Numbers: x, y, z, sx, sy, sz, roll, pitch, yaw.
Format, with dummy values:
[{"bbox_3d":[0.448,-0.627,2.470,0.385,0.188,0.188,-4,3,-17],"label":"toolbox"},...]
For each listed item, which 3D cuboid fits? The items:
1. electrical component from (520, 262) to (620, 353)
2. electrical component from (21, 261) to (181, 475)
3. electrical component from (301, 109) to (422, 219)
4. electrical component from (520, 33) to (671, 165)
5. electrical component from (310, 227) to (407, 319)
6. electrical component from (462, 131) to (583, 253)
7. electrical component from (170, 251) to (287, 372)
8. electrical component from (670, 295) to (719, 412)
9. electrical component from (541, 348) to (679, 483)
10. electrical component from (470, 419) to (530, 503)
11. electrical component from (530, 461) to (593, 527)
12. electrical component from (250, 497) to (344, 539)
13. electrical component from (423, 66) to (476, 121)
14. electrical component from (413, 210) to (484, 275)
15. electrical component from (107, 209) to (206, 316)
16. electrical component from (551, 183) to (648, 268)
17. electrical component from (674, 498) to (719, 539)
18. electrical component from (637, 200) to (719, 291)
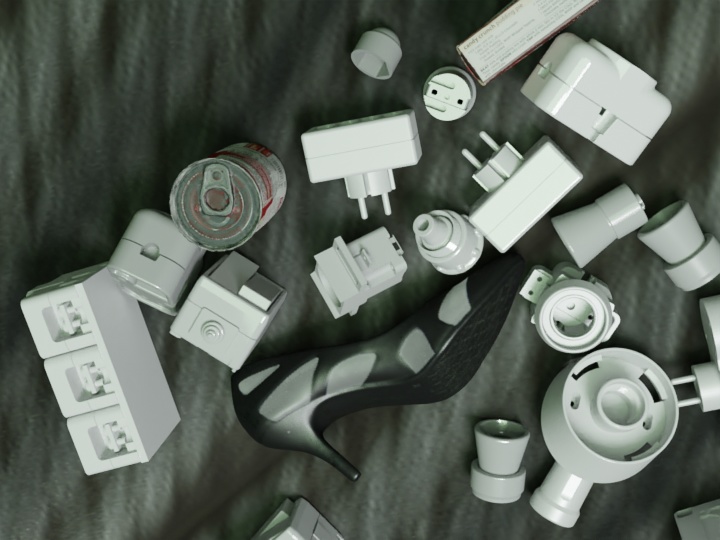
[{"bbox_3d":[0.163,0.031,0.826,0.078,0.057,0.058,31,106,-1],"label":"electrical component"},{"bbox_3d":[-0.210,0.077,0.870,0.062,0.089,0.150,-16,101,11],"label":"electrical component"},{"bbox_3d":[0.006,-0.077,0.825,0.083,0.047,0.075,-9,102,10],"label":"electrical component"},{"bbox_3d":[0.173,-0.126,0.776,0.095,0.053,0.059,27,107,-24],"label":"electrical component"},{"bbox_3d":[0.000,0.000,0.833,0.064,0.081,0.042,-28,77,-14],"label":"electrical component"},{"bbox_3d":[0.111,-0.071,0.813,0.076,0.047,0.083,44,105,-4],"label":"electrical component"},{"bbox_3d":[-0.101,0.030,0.840,0.062,0.096,0.061,32,105,-1],"label":"electrical component"},{"bbox_3d":[0.278,0.088,0.828,0.074,0.052,0.138,-13,102,10],"label":"electrical component"},{"bbox_3d":[0.195,0.111,0.836,0.099,0.064,0.099,1,71,-4],"label":"electrical component"},{"bbox_3d":[0.113,0.154,0.870,0.045,0.045,0.055,5,105,6],"label":"electrical component"},{"bbox_3d":[0.166,0.178,0.872,0.040,0.040,0.046,27,100,0],"label":"electrical component"},{"bbox_3d":[-0.071,0.246,0.908,0.096,0.061,0.061,-43,95,15],"label":"electrical component"},{"bbox_3d":[0.066,-0.131,0.805,0.040,0.046,0.040,2,104,7],"label":"electrical component"},{"bbox_3d":[0.062,-0.026,0.819,0.048,0.062,0.048,-10,71,29],"label":"electrical component"},{"bbox_3d":[-0.155,-0.008,0.836,0.054,0.095,0.059,26,75,1],"label":"electrical component"},{"bbox_3d":[0.184,-0.036,0.816,0.065,0.044,0.044,-31,98,9],"label":"electrical component"},{"bbox_3d":[0.308,0.215,0.827,0.109,0.108,0.056,-20,97,12],"label":"electrical component"},{"bbox_3d":[0.244,-0.018,0.810,0.045,0.045,0.055,-38,97,14],"label":"electrical component"}]
